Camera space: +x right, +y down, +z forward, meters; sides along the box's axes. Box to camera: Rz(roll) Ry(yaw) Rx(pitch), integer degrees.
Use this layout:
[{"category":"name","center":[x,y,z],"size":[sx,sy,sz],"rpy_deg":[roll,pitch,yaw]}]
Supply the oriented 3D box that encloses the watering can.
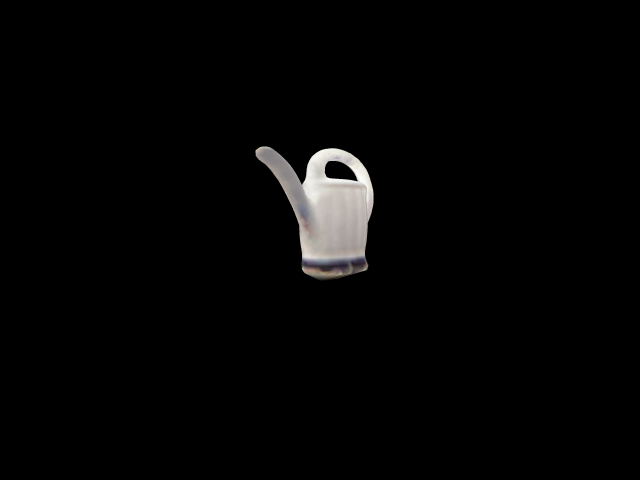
[{"category":"watering can","center":[0.003,-0.043,0.850],"size":[0.104,0.224,0.348],"rpy_deg":[0,2,32]}]
